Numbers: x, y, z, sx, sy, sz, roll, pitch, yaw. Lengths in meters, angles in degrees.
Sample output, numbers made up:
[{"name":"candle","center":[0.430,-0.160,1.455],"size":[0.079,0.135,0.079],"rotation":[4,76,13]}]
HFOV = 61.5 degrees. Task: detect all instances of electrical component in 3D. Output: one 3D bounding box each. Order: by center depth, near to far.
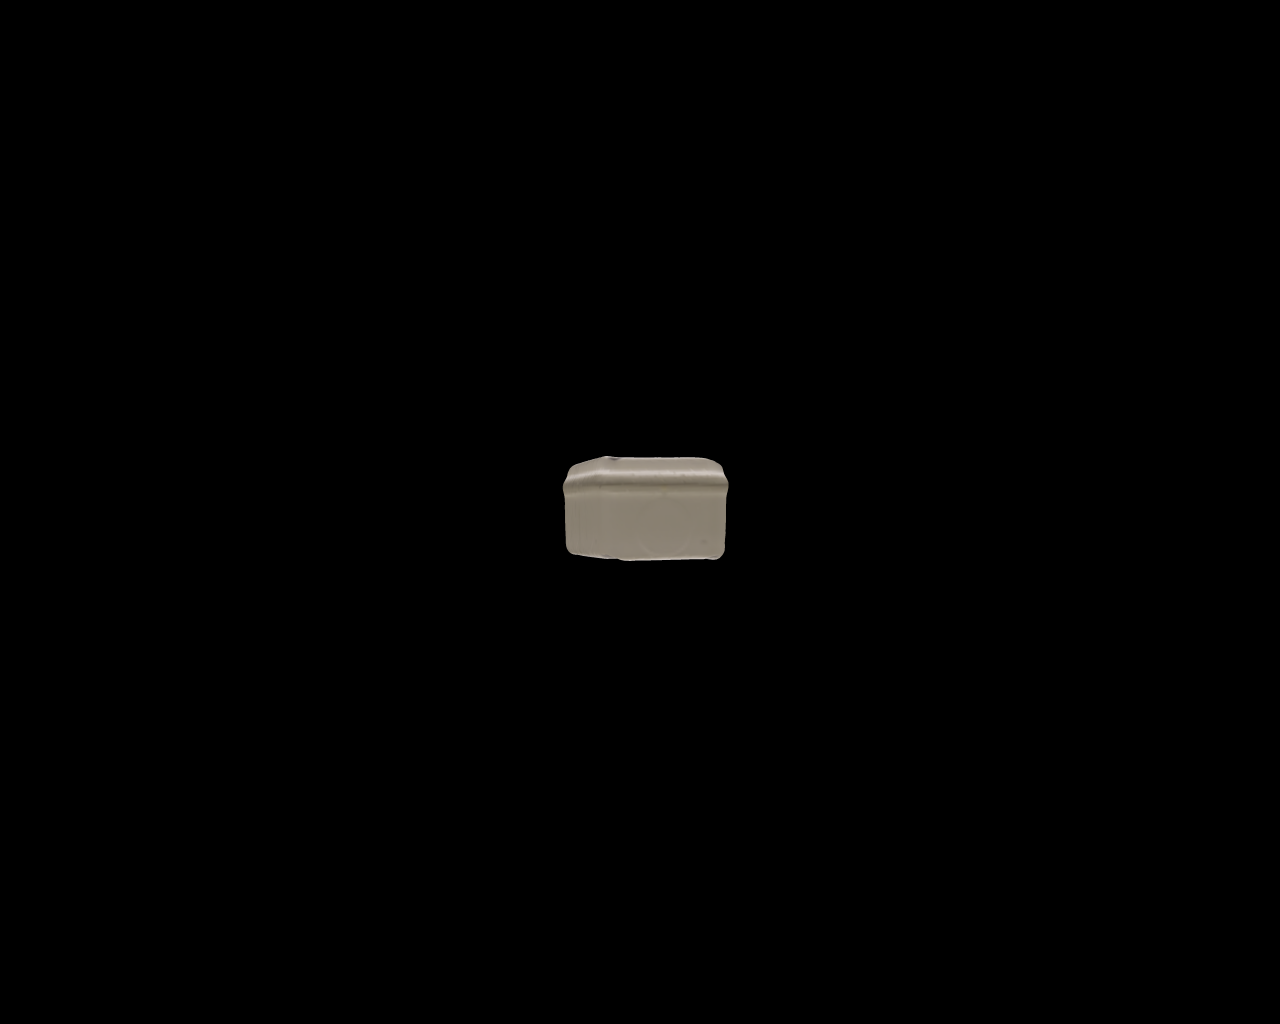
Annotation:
[{"name":"electrical component","center":[0.001,-0.003,0.650],"size":[0.078,0.057,0.113],"rotation":[0,0,-15]}]
